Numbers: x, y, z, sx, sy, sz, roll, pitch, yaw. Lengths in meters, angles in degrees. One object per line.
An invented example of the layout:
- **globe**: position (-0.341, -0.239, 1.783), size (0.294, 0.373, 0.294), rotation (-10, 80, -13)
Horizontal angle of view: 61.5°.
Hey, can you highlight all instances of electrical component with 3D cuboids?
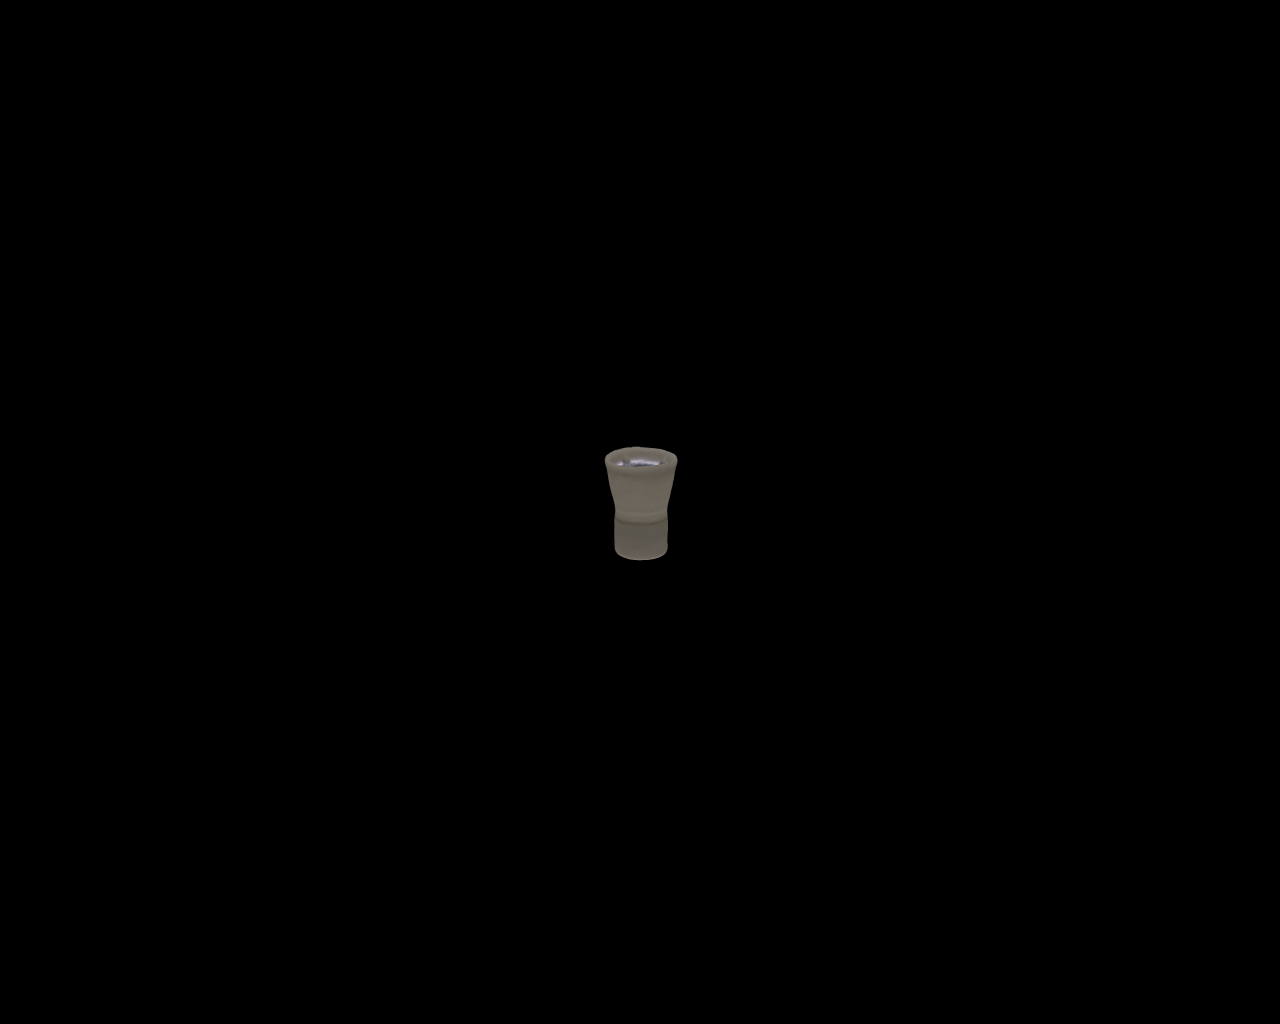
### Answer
- **electrical component**: position (0.001, -0.003, 0.650), size (0.044, 0.065, 0.044), rotation (0, 17, 0)
